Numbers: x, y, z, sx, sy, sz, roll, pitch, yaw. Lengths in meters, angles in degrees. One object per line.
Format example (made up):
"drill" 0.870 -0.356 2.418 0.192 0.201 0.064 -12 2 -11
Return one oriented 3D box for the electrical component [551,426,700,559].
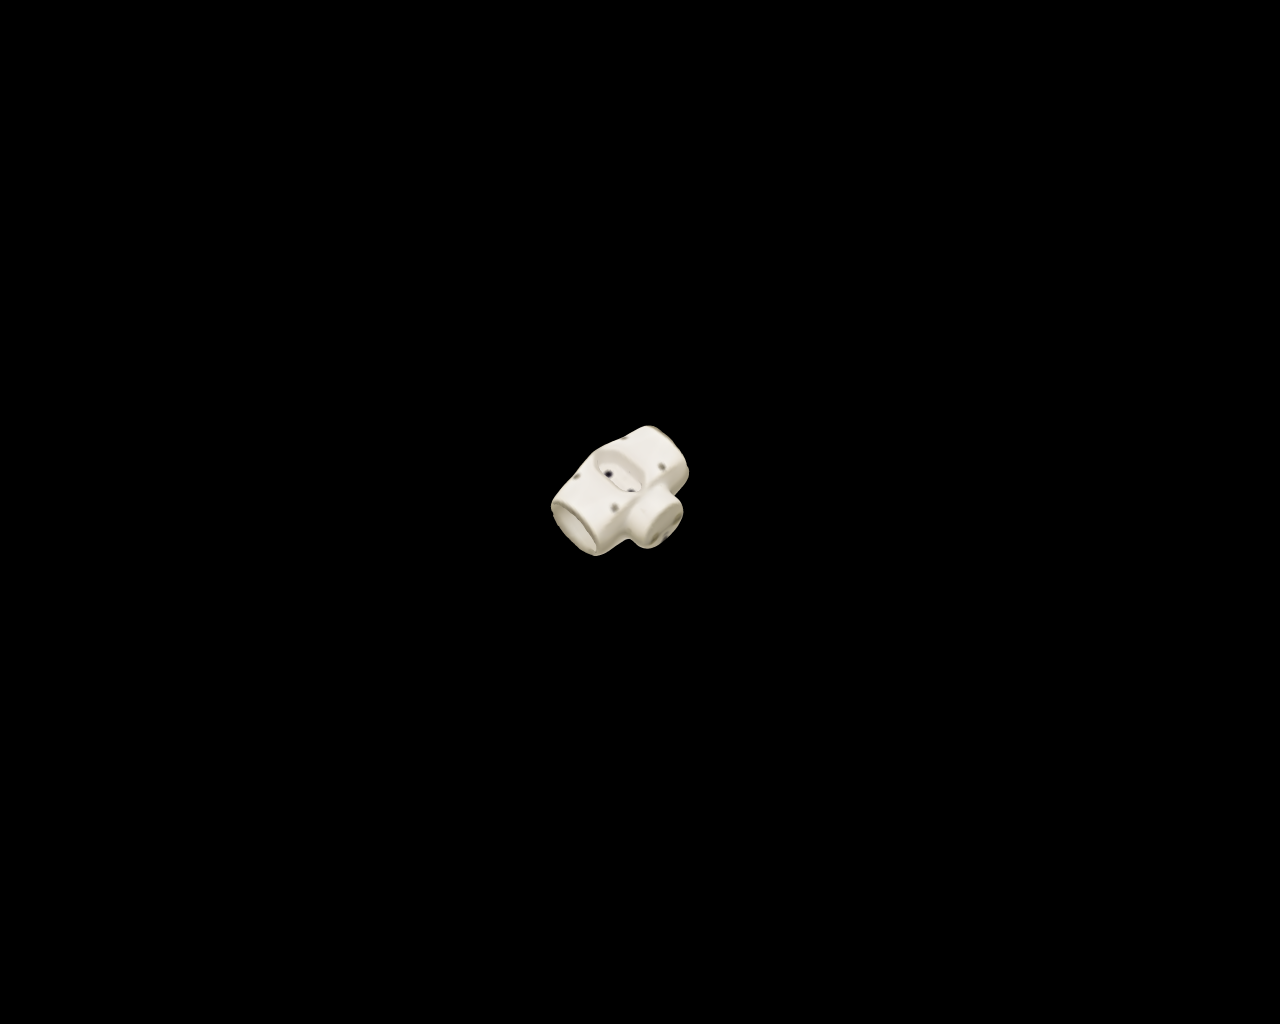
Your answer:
"electrical component" 0.001 -0.003 0.650 0.077 0.079 0.043 -39 -24 -22
